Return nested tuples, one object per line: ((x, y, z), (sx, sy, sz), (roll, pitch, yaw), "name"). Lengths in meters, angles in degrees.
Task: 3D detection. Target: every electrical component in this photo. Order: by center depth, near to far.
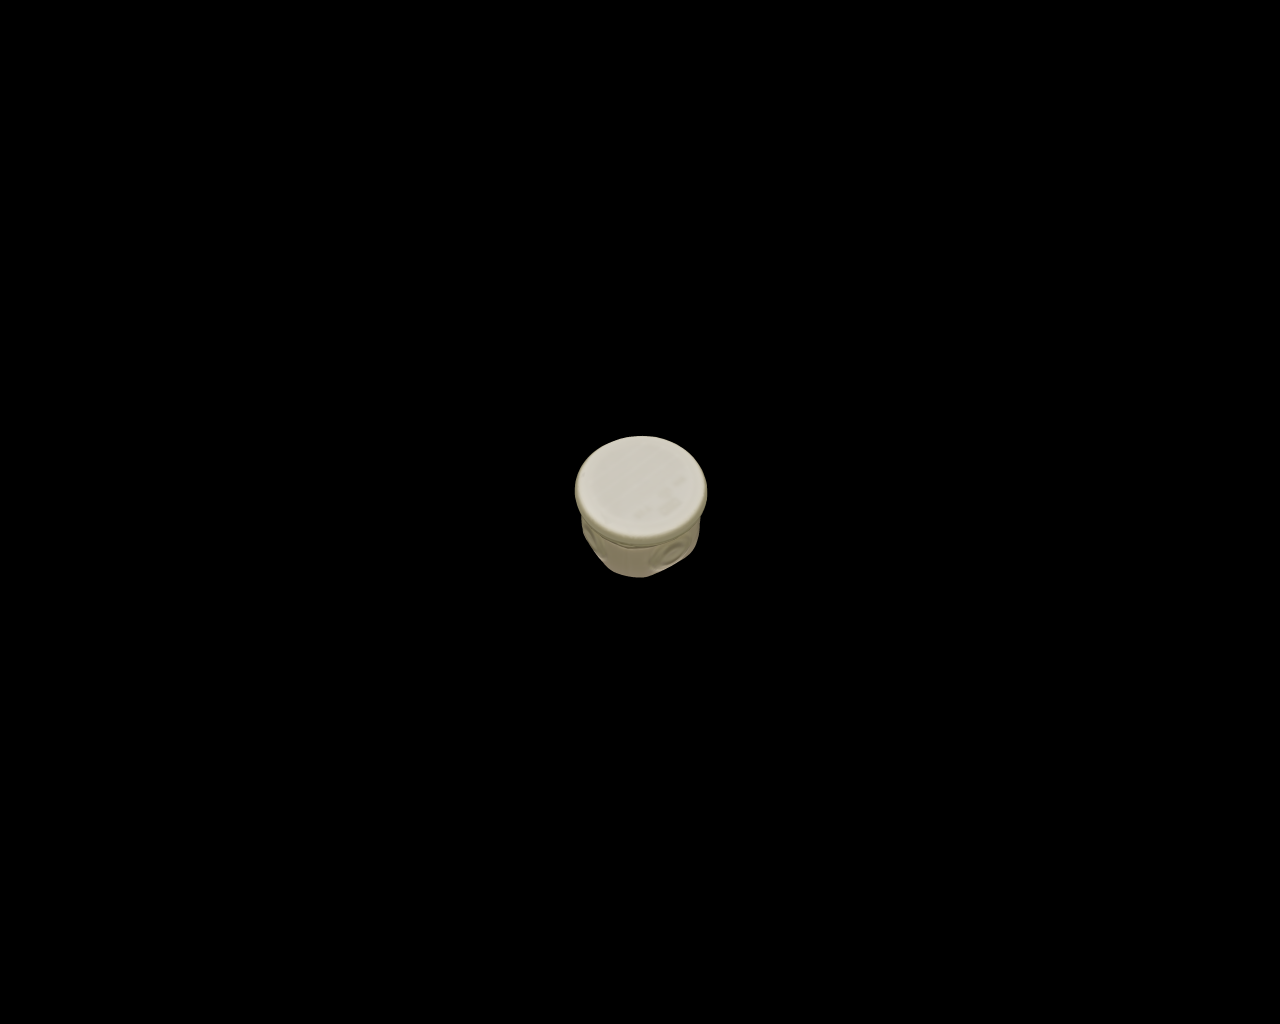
((0.001, -0.003, 0.650), (0.080, 0.080, 0.050), (0, -36, 0), "electrical component")
